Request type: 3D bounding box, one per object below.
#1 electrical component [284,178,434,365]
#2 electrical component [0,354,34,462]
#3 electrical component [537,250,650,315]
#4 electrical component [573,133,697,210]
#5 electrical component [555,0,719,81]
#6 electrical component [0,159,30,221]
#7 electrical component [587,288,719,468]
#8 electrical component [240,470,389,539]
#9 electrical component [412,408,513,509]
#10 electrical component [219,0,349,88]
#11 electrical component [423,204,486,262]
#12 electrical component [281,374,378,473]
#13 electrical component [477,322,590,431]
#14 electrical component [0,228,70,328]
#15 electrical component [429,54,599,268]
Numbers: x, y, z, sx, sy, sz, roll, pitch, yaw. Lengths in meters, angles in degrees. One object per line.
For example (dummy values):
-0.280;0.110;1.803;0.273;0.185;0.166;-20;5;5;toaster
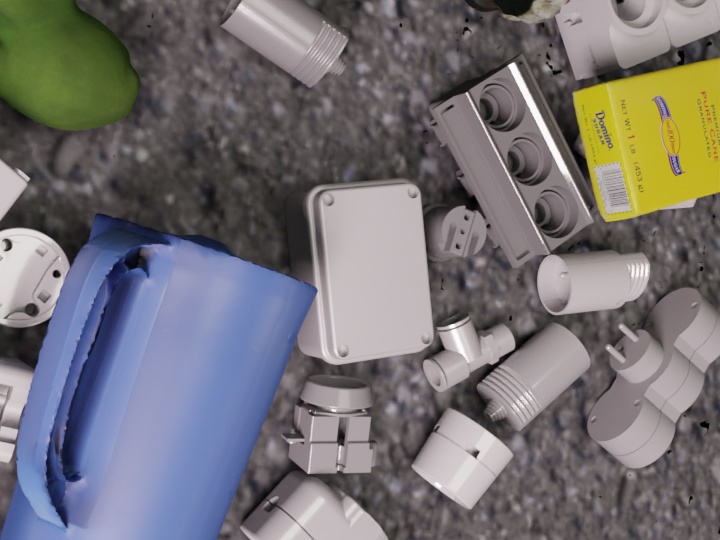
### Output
0.000;0.000;0.697;0.078;0.057;0.113;-7;93;-24;electrical component
-0.216;0.068;0.582;0.056;0.089;0.050;18;83;-24;electrical component
0.175;0.008;0.783;0.081;0.043;0.043;-5;93;-24;electrical component
0.209;-0.085;0.793;0.089;0.050;0.055;33;77;-21;electrical component
0.221;-0.209;0.791;0.150;0.062;0.089;-24;100;-22;electrical component
-0.237;-0.052;0.574;0.061;0.096;0.061;-56;140;-13;electrical component
0.211;0.069;0.795;0.074;0.052;0.138;40;75;-20;electrical component
-0.022;0.177;0.690;0.059;0.054;0.095;-46;107;-17;electrical component
0.068;0.129;0.731;0.055;0.055;0.047;41;79;-19;electrical component
-0.044;-0.150;0.683;0.081;0.043;0.043;32;78;-21;electrical component
0.059;-0.026;0.729;0.040;0.046;0.040;0;91;-24;electrical component
-0.017;0.099;0.697;0.066;0.048;0.055;4;96;-24;electrical component
0.119;0.078;0.758;0.081;0.043;0.043;-38;105;-19;electrical component
-0.197;0.004;0.614;0.055;0.047;0.055;0;91;-24;electrical component
0.101;-0.074;0.738;0.079;0.063;0.121;-34;104;-20;electrical component
